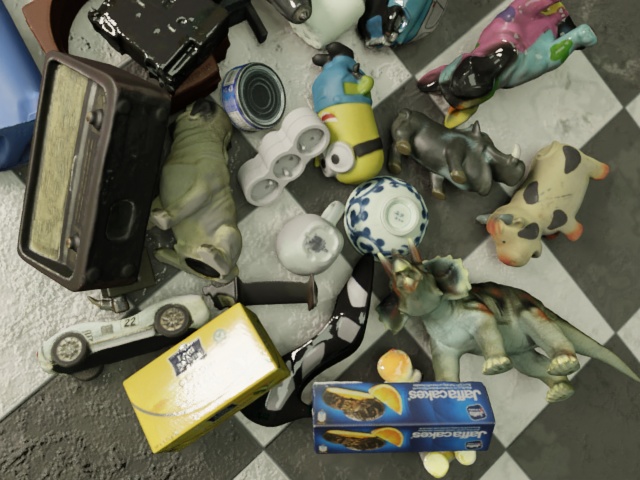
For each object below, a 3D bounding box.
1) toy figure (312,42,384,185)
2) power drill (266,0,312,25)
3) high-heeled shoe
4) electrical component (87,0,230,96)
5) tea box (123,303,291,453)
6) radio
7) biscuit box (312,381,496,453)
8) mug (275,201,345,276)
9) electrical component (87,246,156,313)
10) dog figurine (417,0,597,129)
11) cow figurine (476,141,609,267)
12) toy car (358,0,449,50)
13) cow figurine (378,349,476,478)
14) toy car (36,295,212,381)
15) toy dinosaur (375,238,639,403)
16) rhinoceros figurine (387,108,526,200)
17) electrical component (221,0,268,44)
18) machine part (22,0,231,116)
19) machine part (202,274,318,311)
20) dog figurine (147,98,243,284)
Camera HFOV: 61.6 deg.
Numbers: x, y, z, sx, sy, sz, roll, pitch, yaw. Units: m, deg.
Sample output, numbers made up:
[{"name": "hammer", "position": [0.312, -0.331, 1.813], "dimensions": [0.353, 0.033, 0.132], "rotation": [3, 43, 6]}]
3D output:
[{"name": "toy figure", "position": [0.037, -0.164, 0.715], "dimensions": [0.089, 0.082, 0.180], "rotation": [-5, 86, -11]}, {"name": "power drill", "position": [-0.013, -0.389, 0.669], "dimensions": [0.207, 0.086, 0.232], "rotation": [-41, 65, 5]}, {"name": "high-heeled shoe", "position": [-0.017, 0.123, 0.703], "dimensions": [0.145, 0.086, 0.248], "rotation": [14, 74, 8]}, {"name": "electrical component", "position": [-0.169, -0.251, 0.601], "dimensions": [0.115, 0.058, 0.134], "rotation": [38, 81, -10]}, {"name": "tea box", "position": [-0.133, 0.165, 0.640], "dimensions": [0.170, 0.068, 0.098], "rotation": [-36, 67, -1]}, {"name": "radio", "position": [-0.239, -0.066, 0.563], "dimensions": [0.131, 0.073, 0.229], "rotation": [25, 108, 31]}, {"name": "biscuit box", "position": [0.092, 0.203, 0.617], "dimensions": [0.203, 0.059, 0.062], "rotation": [-2, 129, 1]}, {"name": "mug", "position": [-0.001, -0.002, 0.685], "dimensions": [0.081, 0.107, 0.109], "rotation": [43, 83, -9]}, {"name": "electrical component", "position": [-0.252, 0.039, 0.666], "dimensions": [0.078, 0.045, 0.102], "rotation": [-23, 95, -40]}, {"name": "dog figurine", "position": [0.251, -0.254, 0.757], "dimensions": [0.219, 0.191, 0.108], "rotation": [-32, 99, 23]}, {"name": "cow figurine", "position": [0.310, -0.050, 0.764], "dimensions": [0.127, 0.085, 0.195], "rotation": [30, 84, -15]}, {"name": "toy car", "position": [0.125, -0.330, 0.731], "dimensions": [0.103, 0.109, 0.161], "rotation": [13, 94, -29]}, {"name": "cow figurine", "position": [0.132, 0.225, 0.719], "dimensions": [0.068, 0.098, 0.167], "rotation": [-27, 74, -7]}, {"name": "toy car", "position": [-0.230, 0.117, 0.646], "dimensions": [0.202, 0.073, 0.056], "rotation": [-15, 63, -12]}, {"name": "toy dinosaur", "position": [0.236, 0.110, 0.721], "dimensions": [0.405, 0.131, 0.192], "rotation": [12, 46, -26]}, {"name": "rhinoceros figurine", "position": [0.185, -0.116, 0.739], "dimensions": [0.190, 0.073, 0.112], "rotation": [23, 64, 4]}, {"name": "electrical component", "position": [-0.117, -0.304, 0.693], "dimensions": [0.048, 0.075, 0.119], "rotation": [-29, 96, -12]}, {"name": "machine part", "position": [-0.230, -0.250, 0.660], "dimensions": [0.201, 0.087, 0.201], "rotation": [-32, 94, -13]}, {"name": "machine part", "position": [-0.072, 0.069, 0.677], "dimensions": [0.139, 0.084, 0.039], "rotation": [-3, 63, 1]}, {"name": "dog figurine", "position": [-0.135, -0.061, 0.675], "dimensions": [0.172, 0.121, 0.190], "rotation": [55, 49, -44]}]
